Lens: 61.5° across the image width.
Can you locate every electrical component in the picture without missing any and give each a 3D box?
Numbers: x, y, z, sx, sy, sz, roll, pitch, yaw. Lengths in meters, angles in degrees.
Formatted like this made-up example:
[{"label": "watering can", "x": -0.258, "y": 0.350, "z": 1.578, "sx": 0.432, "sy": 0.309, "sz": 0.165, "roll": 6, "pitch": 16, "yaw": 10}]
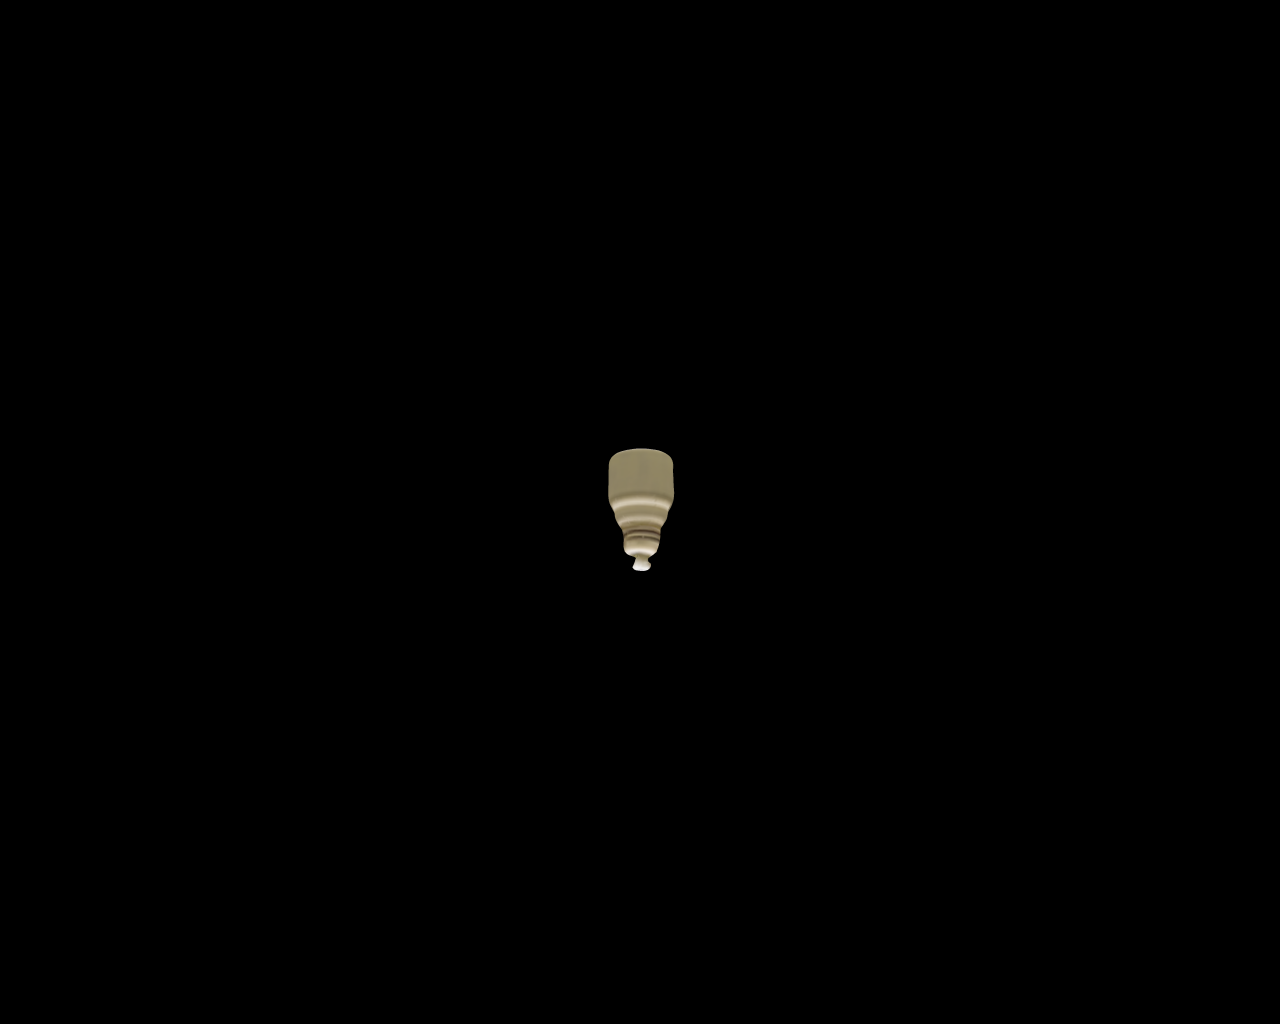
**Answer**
[{"label": "electrical component", "x": 0.001, "y": -0.003, "z": 0.650, "sx": 0.040, "sy": 0.078, "sz": 0.040, "roll": 0, "pitch": -18, "yaw": 0}]
